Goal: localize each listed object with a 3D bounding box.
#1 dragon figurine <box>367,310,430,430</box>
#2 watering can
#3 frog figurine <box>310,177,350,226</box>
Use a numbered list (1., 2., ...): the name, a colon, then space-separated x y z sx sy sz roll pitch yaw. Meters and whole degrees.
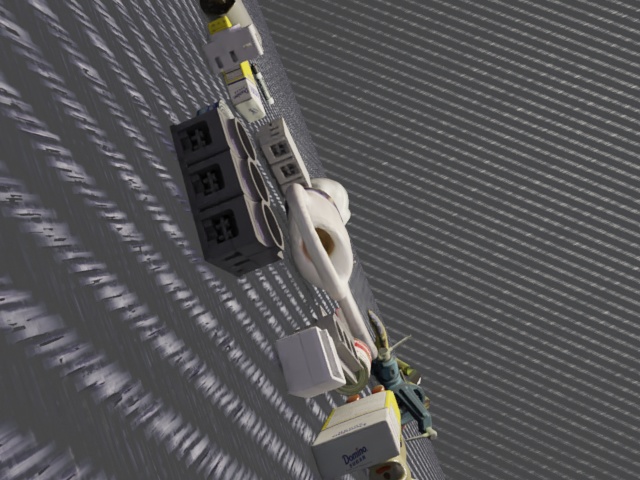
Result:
1. dragon figurine: 0.191 0.371 1.500 0.242 0.123 0.409 180 -110 -78
2. watering can: 0.015 0.039 0.937 0.229 0.104 0.342 -100 167 -64
3. frog figurine: 0.004 -0.058 1.156 0.136 0.121 0.163 24 42 -32
